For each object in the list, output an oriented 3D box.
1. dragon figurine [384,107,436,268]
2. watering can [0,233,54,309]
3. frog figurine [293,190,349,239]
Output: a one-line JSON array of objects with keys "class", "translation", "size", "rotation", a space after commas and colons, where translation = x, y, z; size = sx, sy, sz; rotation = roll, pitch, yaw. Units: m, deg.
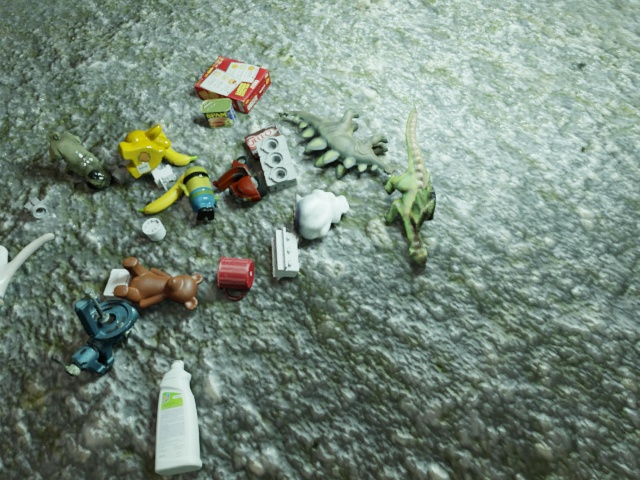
[{"class": "dragon figurine", "translation": [0.258, -0.129, 1.332], "size": [0.122, 0.405, 0.246], "rotation": [-3, 17, -10]}, {"class": "watering can", "translation": [-0.938, 0.103, 1.476], "size": [0.348, 0.102, 0.229], "rotation": [-17, 58, -2]}, {"class": "frog figurine", "translation": [0.004, -0.072, 1.439], "size": [0.159, 0.123, 0.137], "rotation": [-3, 91, -3]}]
